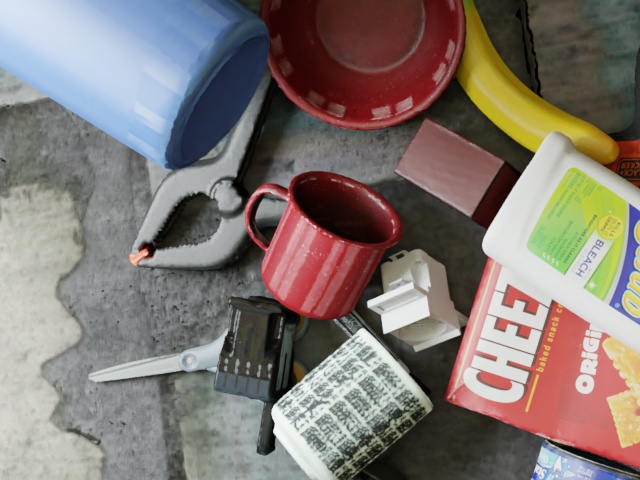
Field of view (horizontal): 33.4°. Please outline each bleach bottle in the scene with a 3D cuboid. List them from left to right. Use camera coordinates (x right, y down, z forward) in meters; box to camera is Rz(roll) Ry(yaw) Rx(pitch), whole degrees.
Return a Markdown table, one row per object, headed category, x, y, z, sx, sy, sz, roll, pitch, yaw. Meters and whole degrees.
| category | x | y | z | sx | sy | sz | roll | pitch | yaw |
| --- | --- | --- | --- | --- | --- | --- | --- | --- | --- |
| bleach bottle | 0.240 | 0.032 | 0.718 | 0.251 | 0.068 | 0.102 | 32 | 91 | 14 |

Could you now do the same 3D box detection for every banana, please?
| category | x | y | z | sx | sy | sz | roll | pitch | yaw |
| --- | --- | --- | --- | --- | --- | --- | --- | --- | --- |
| banana | 0.149 | -0.115 | 0.819 | 0.037 | 0.070 | 0.198 | -25 | 66 | -24 |

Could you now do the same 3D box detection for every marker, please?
| category | x | y | z | sx | sy | sz | roll | pitch | yaw |
| --- | --- | --- | --- | --- | --- | --- | --- | --- | --- |
| marker | 0.045 | 0.088 | 0.859 | 0.020 | 0.020 | 0.121 | -45 | 78 | 7 |

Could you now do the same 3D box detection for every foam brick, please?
| category | x | y | z | sx | sy | sz | roll | pitch | yaw |
| --- | --- | --- | --- | --- | --- | --- | --- | --- | --- |
| foam brick | 0.107 | -0.051 | 0.827 | 0.078 | 0.053 | 0.051 | 34 | 96 | 28 |

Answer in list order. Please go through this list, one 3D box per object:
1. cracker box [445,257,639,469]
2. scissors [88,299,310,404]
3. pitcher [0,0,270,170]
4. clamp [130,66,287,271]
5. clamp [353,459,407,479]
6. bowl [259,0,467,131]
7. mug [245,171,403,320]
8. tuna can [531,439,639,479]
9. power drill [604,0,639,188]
| category | x | y | z | sx | sy | sz | roll | pitch | yaw |
| --- | --- | --- | --- | --- | --- | --- | --- | --- | --- |
| cracker box | 0.219 | 0.075 | 0.788 | 0.214 | 0.072 | 0.164 | 17 | 90 | 15 |
| scissors | -0.093 | 0.116 | 0.895 | 0.202 | 0.016 | 0.096 | -26 | 80 | 12 |
| pitcher | -0.148 | -0.158 | 0.663 | 0.243 | 0.144 | 0.149 | 35 | 110 | 10 |
| clamp | -0.073 | -0.047 | 0.887 | 0.210 | 0.036 | 0.164 | -26 | 85 | 11 |
| clamp | 0.048 | 0.236 | 0.817 | 0.171 | 0.039 | 0.120 | 44 | 53 | 16 |
| bowl | 0.036 | -0.171 | 0.843 | 0.162 | 0.055 | 0.162 | 4 | 111 | 10 |
| mug | -0.005 | 0.001 | 0.817 | 0.117 | 0.093 | 0.082 | 28 | 122 | 4 |
| tuna can | 0.200 | 0.175 | 0.780 | 0.086 | 0.086 | 0.034 | 17 | 89 | 15 |
| power drill | 0.270 | -0.108 | 0.752 | 0.185 | 0.057 | 0.187 | 6 | 79 | 57 |
